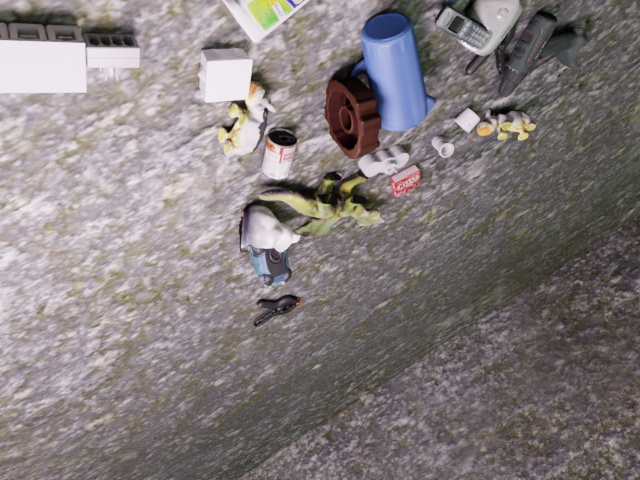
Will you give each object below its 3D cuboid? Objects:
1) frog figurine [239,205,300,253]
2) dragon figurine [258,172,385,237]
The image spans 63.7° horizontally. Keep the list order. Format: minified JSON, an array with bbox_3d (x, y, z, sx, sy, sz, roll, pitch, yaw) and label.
[{"bbox_3d":[-0.124,-0.026,1.316,0.159,0.139,0.121,3,107,-15],"label":"frog figurine"},{"bbox_3d":[0.004,-0.071,1.415,0.411,0.125,0.237,-3,146,-23],"label":"dragon figurine"}]
